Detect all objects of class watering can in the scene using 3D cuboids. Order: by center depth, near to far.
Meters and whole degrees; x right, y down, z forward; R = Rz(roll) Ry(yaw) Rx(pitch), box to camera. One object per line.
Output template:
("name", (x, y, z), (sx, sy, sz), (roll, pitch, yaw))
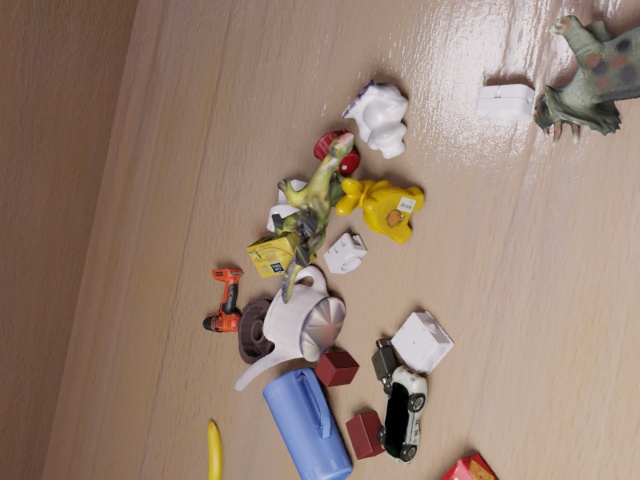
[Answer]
("watering can", (-0.067, 0.225, 1.221), (0.225, 0.103, 0.351), (11, 70, 50))

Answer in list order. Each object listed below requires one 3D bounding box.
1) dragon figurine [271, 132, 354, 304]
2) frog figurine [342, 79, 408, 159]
("dragon figurine", (0.004, -0.058, 1.161), (0.123, 0.247, 0.400), (31, 131, 21))
("frog figurine", (0.145, -0.267, 1.150), (0.135, 0.124, 0.160), (-43, 88, 24))
